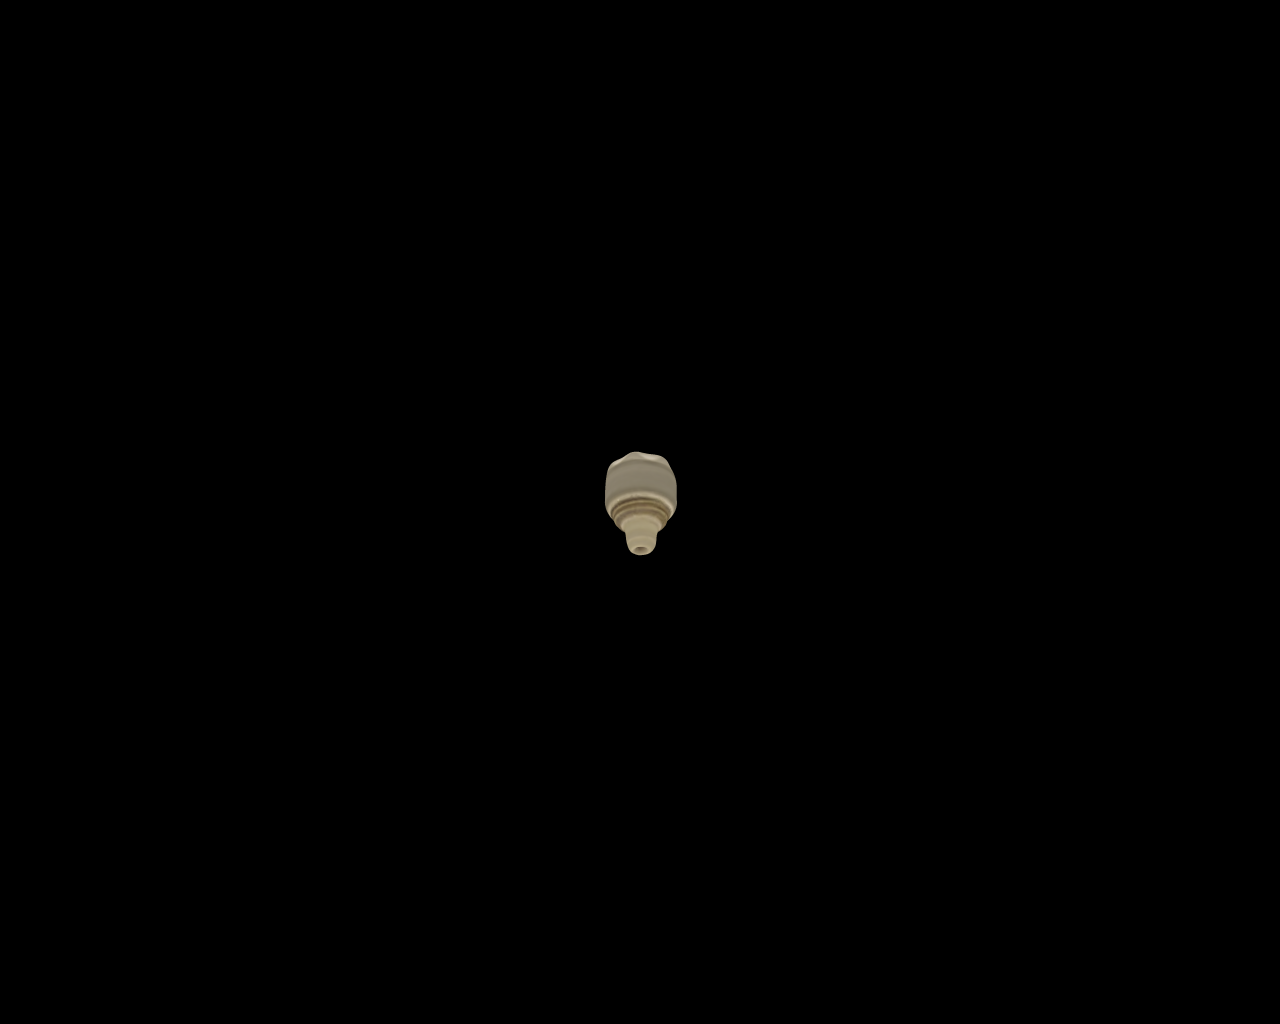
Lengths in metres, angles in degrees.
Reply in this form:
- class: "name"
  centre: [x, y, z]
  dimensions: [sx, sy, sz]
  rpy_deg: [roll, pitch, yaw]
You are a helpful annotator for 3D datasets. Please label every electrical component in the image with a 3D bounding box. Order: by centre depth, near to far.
- class: "electrical component"
  centre: [0.001, -0.003, 0.650]
  dimensions: [0.043, 0.062, 0.043]
  rpy_deg: [0, -32, 0]
